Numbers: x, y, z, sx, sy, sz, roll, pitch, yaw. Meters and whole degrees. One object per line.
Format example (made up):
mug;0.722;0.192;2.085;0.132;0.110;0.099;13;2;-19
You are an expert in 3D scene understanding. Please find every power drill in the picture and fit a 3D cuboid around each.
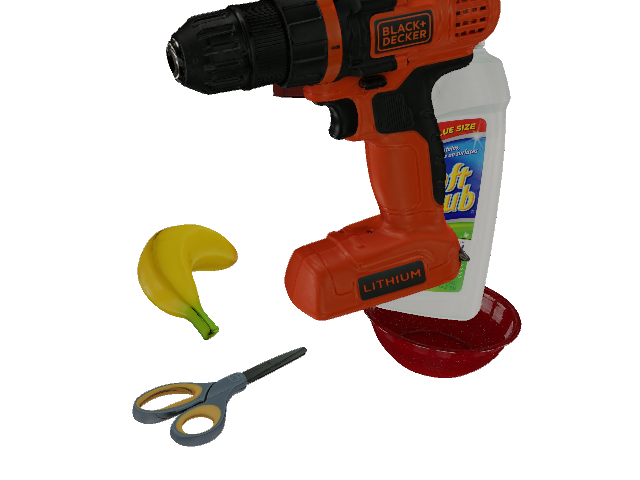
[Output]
power drill;0.013;-0.051;0.585;0.184;0.188;0.057;-15;33;-19

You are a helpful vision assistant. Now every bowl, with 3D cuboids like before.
bowl;0.120;0.092;1.088;0.162;0.055;0.162;5;26;-3

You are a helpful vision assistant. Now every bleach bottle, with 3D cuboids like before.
bleach bottle;0.104;-0.061;0.915;0.103;0.251;0.068;9;18;14

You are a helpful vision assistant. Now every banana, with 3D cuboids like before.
banana;-0.098;0.020;0.783;0.037;0.069;0.198;-38;11;11

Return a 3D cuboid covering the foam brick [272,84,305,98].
foam brick;-0.010;-0.180;1.158;0.078;0.051;0.053;0;11;-15

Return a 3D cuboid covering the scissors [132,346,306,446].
scissors;-0.079;0.149;1.027;0.201;0.016;0.096;-11;32;-28
